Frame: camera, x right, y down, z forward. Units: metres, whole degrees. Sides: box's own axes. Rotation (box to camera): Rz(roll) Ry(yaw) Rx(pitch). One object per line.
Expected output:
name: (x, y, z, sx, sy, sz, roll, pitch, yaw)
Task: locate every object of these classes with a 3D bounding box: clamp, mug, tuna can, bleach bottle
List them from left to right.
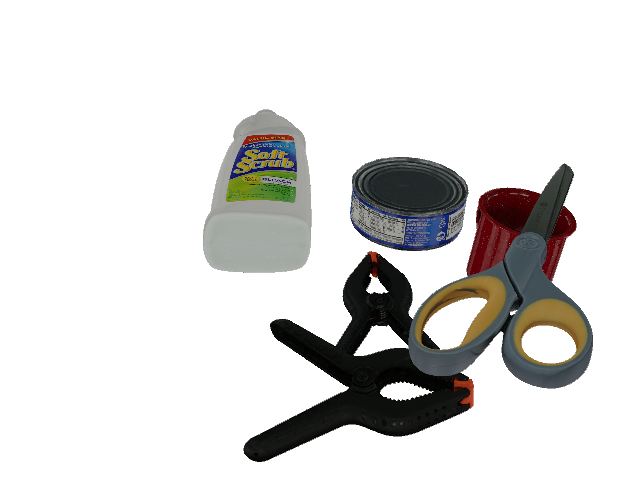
bleach bottle: (-0.062, -0.064, 1.072, 0.102, 0.068, 0.251, 2, 33, -5)
clamp: (0.034, 0.146, 0.986, 0.210, 0.036, 0.164, 6, 44, 14)
clamp: (0.076, 0.082, 1.193, 0.120, 0.171, 0.039, 7, -43, 0)
tuna can: (0.065, -0.027, 0.791, 0.086, 0.034, 0.086, 3, 32, -2)
mug: (0.182, 0.001, 1.024, 0.093, 0.081, 0.117, -6, 35, -25)

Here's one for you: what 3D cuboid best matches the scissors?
scissors: (0.123, 0.016, 0.562, 0.096, 0.016, 0.201, 22, 42, 33)
